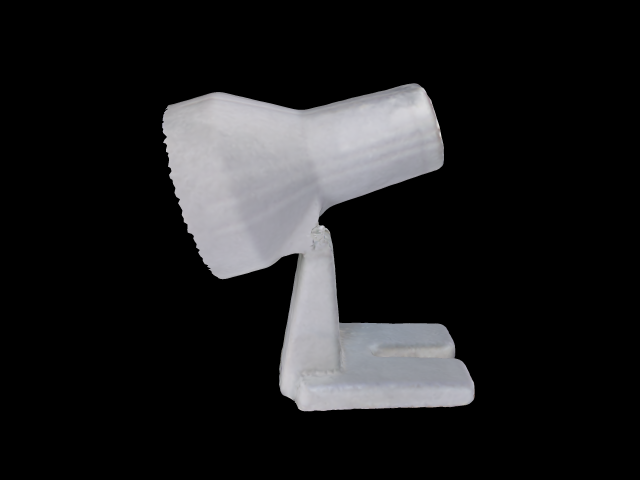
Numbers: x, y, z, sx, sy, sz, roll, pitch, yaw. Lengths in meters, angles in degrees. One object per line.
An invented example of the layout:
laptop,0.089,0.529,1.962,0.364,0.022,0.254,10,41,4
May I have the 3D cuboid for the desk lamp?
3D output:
desk lamp,0.004,0.001,0.400,0.203,0.214,0.118,-1,19,-2
